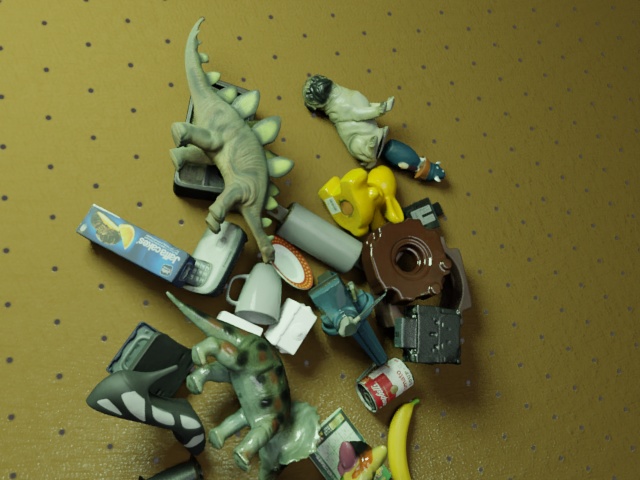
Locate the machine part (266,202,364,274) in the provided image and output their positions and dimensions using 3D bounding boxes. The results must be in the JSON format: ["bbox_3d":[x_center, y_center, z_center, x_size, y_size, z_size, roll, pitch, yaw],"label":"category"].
[{"bbox_3d":[-0.002,-0.003,1.090,0.243,0.079,0.079,31,72,-14],"label":"machine part"}]

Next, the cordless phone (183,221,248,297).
[{"bbox_3d":[-0.242,0.015,1.001,0.184,0.088,0.146,24,73,-3],"label":"cordless phone"}]

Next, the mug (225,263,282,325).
[{"bbox_3d":[-0.124,0.097,1.031,0.109,0.081,0.107,19,62,-13],"label":"mug"}]

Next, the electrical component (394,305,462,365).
[{"bbox_3d":[0.210,0.186,1.055,0.134,0.058,0.115,5,77,-20],"label":"electrical component"}]

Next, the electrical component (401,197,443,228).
[{"bbox_3d":[0.233,-0.053,1.201,0.119,0.048,0.074,-19,88,-20],"label":"electrical component"}]

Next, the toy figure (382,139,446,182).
[{"bbox_3d":[0.213,-0.174,1.210,0.154,0.058,0.064,27,80,-19],"label":"toy figure"}]

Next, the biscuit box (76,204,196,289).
[{"bbox_3d":[-0.319,0.012,0.940,0.203,0.062,0.059,25,75,10],"label":"biscuit box"}]

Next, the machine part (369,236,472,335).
[{"bbox_3d":[0.209,0.101,1.145,0.201,0.087,0.201,-10,84,-20],"label":"machine part"}]

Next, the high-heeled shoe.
[{"bbox_3d":[-0.278,0.304,0.887,0.145,0.086,0.248,-22,123,-23],"label":"high-heeled shoe"}]

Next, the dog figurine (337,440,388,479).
[{"bbox_3d":[0.065,0.475,0.968,0.108,0.191,0.219,8,102,-4],"label":"dog figurine"}]

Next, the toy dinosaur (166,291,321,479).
[{"bbox_3d":[-0.120,0.253,0.952,0.192,0.131,0.404,-20,94,-42],"label":"toy dinosaur"}]

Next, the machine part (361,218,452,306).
[{"bbox_3d":[0.170,0.042,1.062,0.179,0.056,0.179,4,73,-13],"label":"machine part"}]

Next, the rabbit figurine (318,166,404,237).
[{"bbox_3d":[0.111,-0.092,1.131,0.162,0.122,0.173,53,49,-4],"label":"rabbit figurine"}]

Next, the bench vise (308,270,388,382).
[{"bbox_3d":[0.068,0.159,1.030,0.129,0.224,0.240,-37,110,-9],"label":"bench vise"}]

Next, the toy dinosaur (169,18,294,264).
[{"bbox_3d":[-0.169,-0.179,0.972,0.198,0.105,0.471,-25,92,-28],"label":"toy dinosaur"}]

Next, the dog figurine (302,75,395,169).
[{"bbox_3d":[0.047,-0.254,1.158,0.191,0.121,0.172,16,105,14],"label":"dog figurine"}]

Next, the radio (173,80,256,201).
[{"bbox_3d":[-0.203,-0.191,1.050,0.131,0.073,0.229,12,78,-17],"label":"radio"}]

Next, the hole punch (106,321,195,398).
[{"bbox_3d":[-0.296,0.217,0.948,0.115,0.092,0.142,49,63,-39],"label":"hole punch"}]

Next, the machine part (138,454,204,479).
[{"bbox_3d":[-0.270,0.434,0.937,0.139,0.039,0.084,-28,83,-20],"label":"machine part"}]
